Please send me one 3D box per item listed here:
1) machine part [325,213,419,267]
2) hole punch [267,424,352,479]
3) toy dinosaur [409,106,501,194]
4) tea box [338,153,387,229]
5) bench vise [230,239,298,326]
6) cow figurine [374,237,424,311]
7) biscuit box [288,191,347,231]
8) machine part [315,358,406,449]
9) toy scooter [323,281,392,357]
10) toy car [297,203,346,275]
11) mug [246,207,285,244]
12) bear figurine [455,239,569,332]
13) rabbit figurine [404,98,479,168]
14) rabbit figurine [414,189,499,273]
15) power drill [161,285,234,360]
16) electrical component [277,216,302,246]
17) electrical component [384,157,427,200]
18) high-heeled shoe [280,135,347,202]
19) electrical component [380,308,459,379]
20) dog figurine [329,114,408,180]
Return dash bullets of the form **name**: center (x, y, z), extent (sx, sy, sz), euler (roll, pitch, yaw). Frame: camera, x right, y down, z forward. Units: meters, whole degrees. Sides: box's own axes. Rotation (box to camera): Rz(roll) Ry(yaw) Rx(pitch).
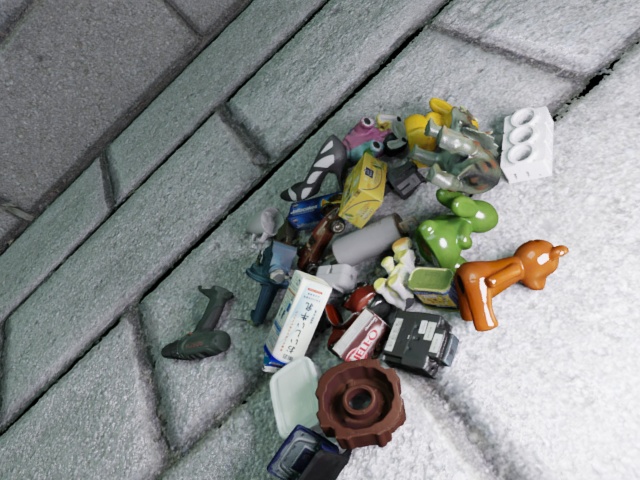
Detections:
- **machine part**: center (0.117, 0.003, 1.256), extent (0.243, 0.079, 0.079), euler (-26, 44, 26)
- **hole punch**: center (-0.022, 0.420, 1.007), extent (0.092, 0.115, 0.142), euler (29, 81, 43)
- **toy dinosaur**: center (0.301, -0.156, 1.091), extent (0.405, 0.192, 0.131), euler (-90, 17, -60)
- **tea box**: center (0.103, -0.119, 1.273), extent (0.098, 0.068, 0.170), euler (-52, 13, 38)
- **bench vise**: center (-0.126, 0.114, 1.341), extent (0.240, 0.129, 0.224), euler (-69, 25, 9)
- **cow figurine**: center (0.181, 0.071, 1.145), extent (0.068, 0.098, 0.167), euler (-23, 28, 39)
- **biscuit box**: center (0.016, -0.078, 1.408), extent (0.203, 0.059, 0.063), euler (-12, 45, 27)
- **machine part**: center (0.076, 0.309, 1.018), extent (0.179, 0.055, 0.179), euler (-9, 42, 8)
- **toy scooter**: center (0.067, 0.157, 1.181), extent (0.184, 0.075, 0.135), euler (-49, 38, 5)
- **toy car**: center (-0.003, -0.004, 1.342), extent (0.202, 0.053, 0.089), euler (-60, 33, 27)
- **mug**: center (-0.167, -0.034, 1.550), extent (0.107, 0.080, 0.109), euler (-13, 54, 50)
- **bear figurine**: center (0.352, 0.075, 0.982), extent (0.196, 0.131, 0.120), euler (-13, 6, -4)
- **rabbit figurine**: center (0.297, -0.269, 1.316), extent (0.173, 0.121, 0.162), euler (-12, 40, 17)
- **rabbit figurine**: center (0.281, -0.033, 1.105), extent (0.170, 0.158, 0.121), euler (-32, 29, -5)
- **power drill**: center (-0.329, 0.227, 1.472), extent (0.232, 0.085, 0.207), euler (-7, 50, 36)
- **electrical component**: center (-0.084, -0.017, 1.483), extent (0.078, 0.045, 0.102), euler (-48, 29, 40)
- **electrical component**: center (0.192, -0.137, 1.308), extent (0.119, 0.074, 0.048), euler (-36, 40, 7)
- **high-heeled shoe**: center (-0.030, -0.184, 1.414), extent (0.249, 0.145, 0.086), euler (-8, 12, 37)
- **electrical component**: center (0.196, 0.201, 1.039), extent (0.134, 0.058, 0.115), euler (6, 64, 44)
- **dog figurine**: center (0.110, -0.240, 1.444), extent (0.219, 0.191, 0.108), euler (-33, 75, 53)
